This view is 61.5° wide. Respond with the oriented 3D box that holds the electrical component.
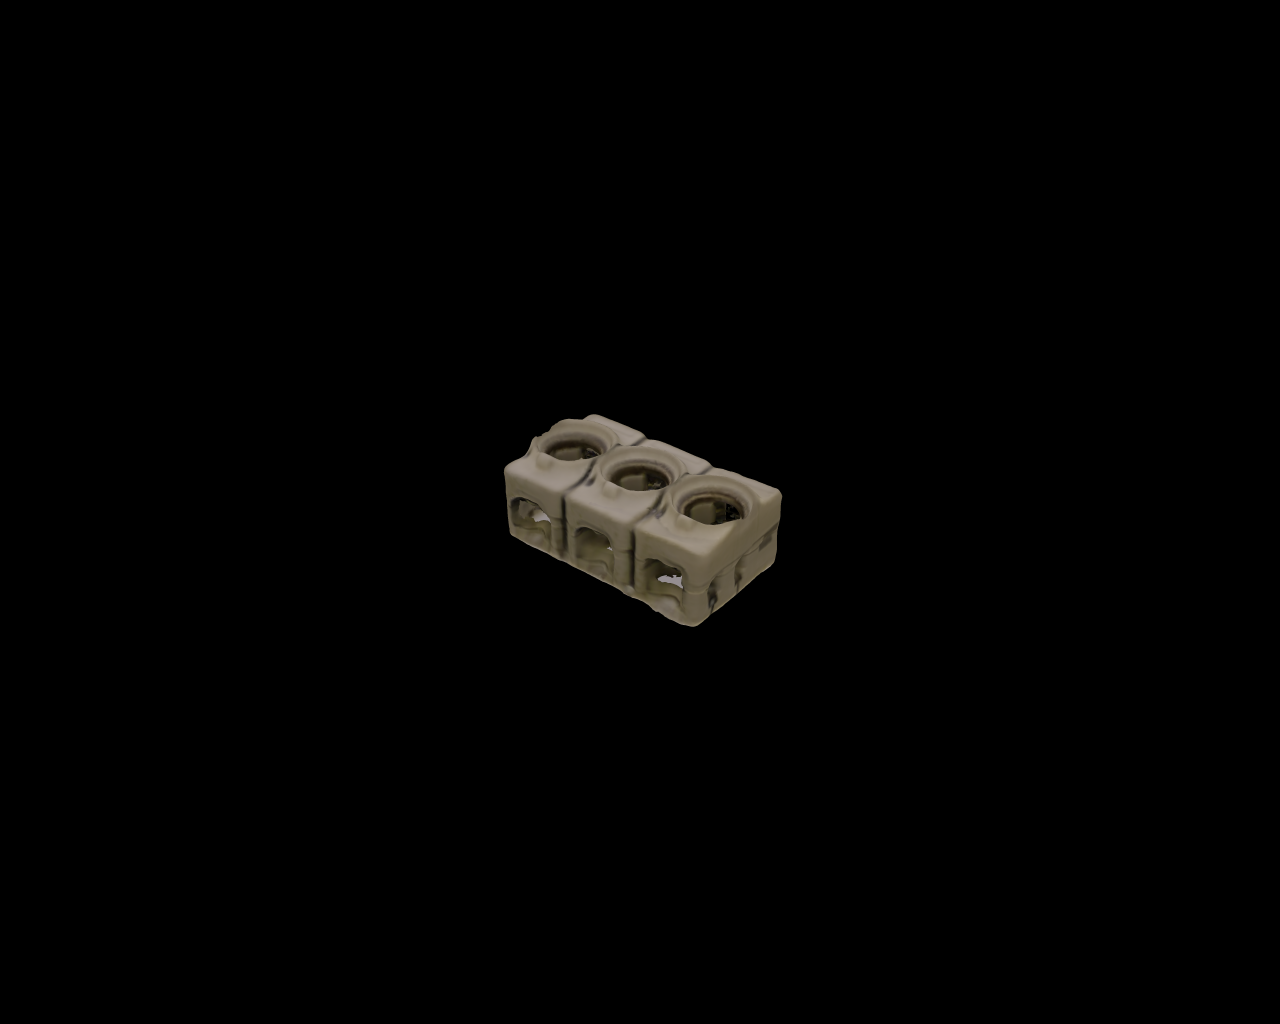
[{"bbox_3d":[0.001,-0.003,0.650,0.150,0.061,0.090,24,41,31],"label":"electrical component"}]
